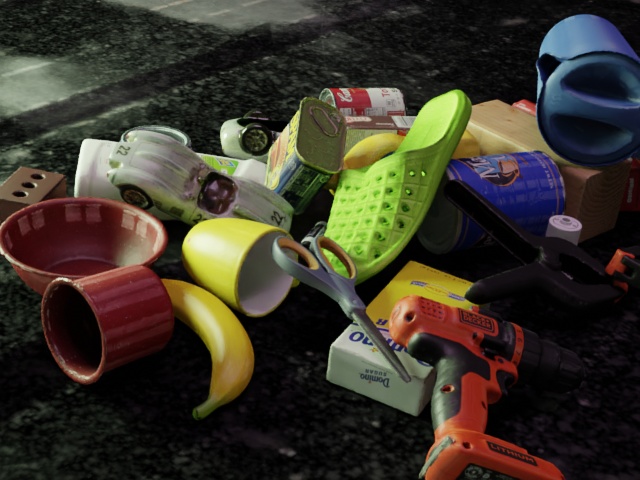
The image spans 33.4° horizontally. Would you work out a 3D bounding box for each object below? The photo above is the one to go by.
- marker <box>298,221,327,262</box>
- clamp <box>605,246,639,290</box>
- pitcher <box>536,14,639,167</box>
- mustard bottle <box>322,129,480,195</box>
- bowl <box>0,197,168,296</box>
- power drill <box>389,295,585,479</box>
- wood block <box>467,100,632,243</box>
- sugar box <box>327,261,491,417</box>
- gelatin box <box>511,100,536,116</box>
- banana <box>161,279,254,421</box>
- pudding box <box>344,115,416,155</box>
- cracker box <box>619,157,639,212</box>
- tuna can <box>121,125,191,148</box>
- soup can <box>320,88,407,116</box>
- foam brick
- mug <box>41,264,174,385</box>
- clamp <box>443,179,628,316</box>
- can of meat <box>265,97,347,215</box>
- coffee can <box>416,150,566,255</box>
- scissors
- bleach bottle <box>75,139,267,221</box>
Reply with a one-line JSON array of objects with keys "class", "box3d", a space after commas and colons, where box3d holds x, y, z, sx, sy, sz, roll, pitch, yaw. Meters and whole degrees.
[{"class": "marker", "box3d": [-0.007, 0.001, 1.116, 0.020, 0.020, 0.121, 11, 14, 7]}, {"class": "clamp", "box3d": [0.377, 0.047, 1.101, 0.171, 0.039, 0.120, 7, 23, -27]}, {"class": "pitcher", "box3d": [0.326, -0.181, 1.261, 0.145, 0.149, 0.242, -4, 24, 11]}, {"class": "mustard bottle", "box3d": [0.085, -0.076, 1.223, 0.191, 0.096, 0.058, -5, 34, -20]}, {"class": "bowl", "box3d": [-0.229, 0.018, 1.035, 0.162, 0.055, 0.162, 5, 29, -3]}, {"class": "power drill", "box3d": [0.146, 0.135, 0.869, 0.184, 0.057, 0.187, 18, 34, -13]}, {"class": "wood block", "box3d": [0.255, -0.086, 1.282, 0.090, 0.091, 0.206, -19, 38, -37]}, {"class": "sugar box", "box3d": [0.086, 0.086, 0.989, 0.093, 0.048, 0.176, 19, 30, 20]}, {"class": "gelatin box", "box3d": [0.275, -0.125, 1.355, 0.030, 0.089, 0.073, -27, 43, -32]}, {"class": "banana", "box3d": [-0.102, 0.085, 0.959, 0.069, 0.037, 0.198, -3, 31, -20]}, {"class": "pudding box", "box3d": [0.074, -0.100, 1.272, 0.113, 0.090, 0.039, 0, 31, -13]}, {"class": "cracker box", "box3d": [0.420, -0.101, 1.363, 0.213, 0.072, 0.164, 1, 29, -9]}, {"class": "tuna can", "box3d": [-0.197, -0.106, 1.284, 0.086, 0.034, 0.086, 5, 29, -3]}, {"class": "soup can", "box3d": [0.056, -0.166, 1.408, 0.102, 0.068, 0.068, -4, 31, -19]}, {"class": "foam brick", "box3d": [-0.304, -0.036, 1.118, 0.053, 0.051, 0.078, 10, 29, 6]}, {"class": "mug", "box3d": [-0.189, 0.071, 0.931, 0.081, 0.093, 0.117, -18, 1, -44]}, {"class": "clamp", "box3d": [0.216, 0.031, 1.061, 0.209, 0.036, 0.164, 24, 39, -15]}, {"class": "can of meat", "box3d": [-0.017, -0.089, 1.156, 0.057, 0.084, 0.102, 23, 45, -18]}, {"class": "coffee can", "box3d": [0.184, -0.043, 1.179, 0.140, 0.103, 0.103, -7, 32, -24]}, {"class": "scissors", "box3d": [0.012, 0.052, 0.951, 0.096, 0.016, 0.202, 15, 28, -24]}, {"class": "bleach bottle", "box3d": [-0.140, -0.057, 1.183, 0.250, 0.068, 0.102, 5, 34, -9]}]
